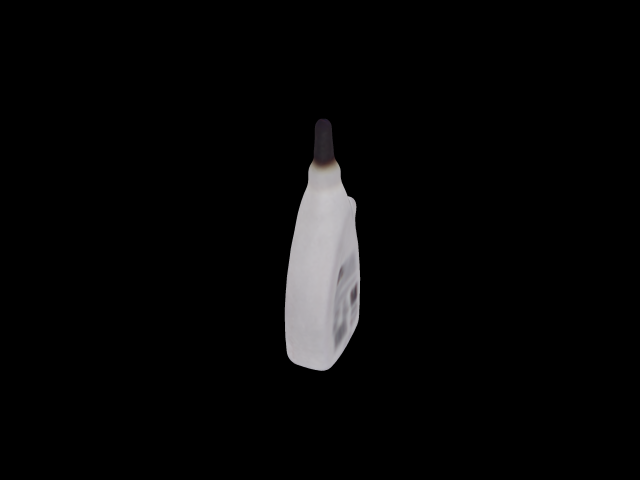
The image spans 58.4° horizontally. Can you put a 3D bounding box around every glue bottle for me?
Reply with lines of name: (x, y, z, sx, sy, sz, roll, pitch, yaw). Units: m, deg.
glue bottle: (0.004, 0.001, 0.400, 0.037, 0.173, 0.078, 10, 28, 21)
